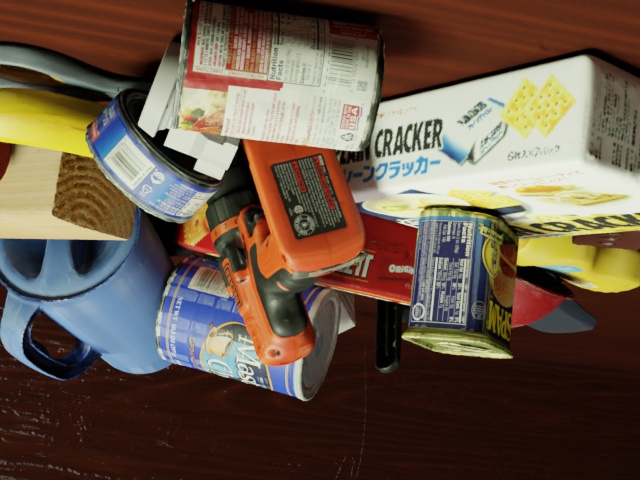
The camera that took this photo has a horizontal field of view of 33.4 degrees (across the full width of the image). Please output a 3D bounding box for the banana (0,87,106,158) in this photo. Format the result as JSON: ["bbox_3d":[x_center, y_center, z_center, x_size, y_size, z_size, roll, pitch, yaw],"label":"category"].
[{"bbox_3d":[-0.159,-0.072,0.710,0.197,0.037,0.070,10,176,-40],"label":"banana"}]

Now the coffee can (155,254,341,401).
[{"bbox_3d":[-0.063,0.078,0.969,0.140,0.103,0.102,13,173,16],"label":"coffee can"}]

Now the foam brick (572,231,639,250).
[{"bbox_3d":[0.220,-0.025,0.803,0.053,0.051,0.078,5,170,11],"label":"foam brick"}]

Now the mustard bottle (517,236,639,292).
[{"bbox_3d":[0.208,0.004,0.958,0.191,0.058,0.096,16,179,-45],"label":"mustard bottle"}]

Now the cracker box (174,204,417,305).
[{"bbox_3d":[-0.006,0.001,0.936,0.163,0.072,0.214,13,180,-35],"label":"cracker box"}]

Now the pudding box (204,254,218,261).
[{"bbox_3d":[-0.079,0.032,1.084,0.039,0.113,0.090,30,137,-34],"label":"pudding box"}]

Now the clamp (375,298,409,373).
[{"bbox_3d":[0.069,0.038,1.152,0.036,0.164,0.209,-16,-174,18],"label":"clamp"}]

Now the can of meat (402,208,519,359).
[{"bbox_3d":[0.095,0.030,0.702,0.058,0.084,0.102,2,169,23],"label":"can of meat"}]

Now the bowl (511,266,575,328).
[{"bbox_3d":[0.152,0.036,0.992,0.162,0.055,0.162,26,-170,-5],"label":"bowl"}]

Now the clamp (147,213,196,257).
[{"bbox_3d":[-0.172,-0.013,1.066,0.171,0.039,0.120,-18,151,-5],"label":"clamp"}]

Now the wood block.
[{"bbox_3d":[-0.248,-0.051,0.828,0.206,0.091,0.090,0,169,29],"label":"wood block"}]

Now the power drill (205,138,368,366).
[{"bbox_3d":[-0.035,-0.018,0.733,0.057,0.184,0.188,-18,166,-18],"label":"power drill"}]

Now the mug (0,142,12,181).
[{"bbox_3d":[-0.268,-0.059,0.732,0.082,0.117,0.093,-2,164,16],"label":"mug"}]

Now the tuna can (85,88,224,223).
[{"bbox_3d":[-0.101,-0.053,0.660,0.034,0.086,0.086,-44,148,19],"label":"tuna can"}]

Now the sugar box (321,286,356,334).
[{"bbox_3d":[-0.012,0.056,1.123,0.093,0.048,0.176,-25,-159,10],"label":"sugar box"}]

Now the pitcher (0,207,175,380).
[{"bbox_3d":[-0.199,0.046,0.976,0.149,0.145,0.243,-22,153,-1],"label":"pitcher"}]

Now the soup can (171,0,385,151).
[{"bbox_3d":[-0.023,-0.085,0.555,0.102,0.068,0.068,7,171,-8],"label":"soup can"}]

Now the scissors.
[{"bbox_3d":[-0.130,-0.101,0.684,0.202,0.016,0.096,4,170,11],"label":"scissors"}]
